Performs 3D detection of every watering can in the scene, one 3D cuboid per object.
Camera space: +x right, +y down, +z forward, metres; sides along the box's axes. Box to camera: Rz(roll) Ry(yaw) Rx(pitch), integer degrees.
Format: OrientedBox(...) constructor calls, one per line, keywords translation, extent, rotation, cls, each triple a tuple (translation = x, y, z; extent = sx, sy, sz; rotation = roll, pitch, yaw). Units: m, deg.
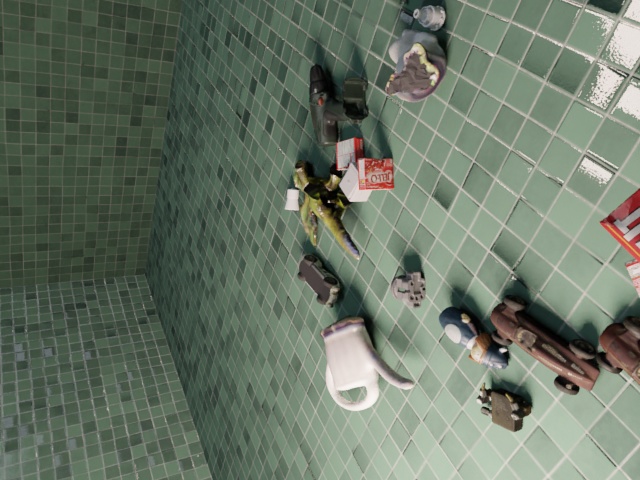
OrientedBox(translation=(0.100, 0.292, 1.258), extent=(0.342, 0.104, 0.228), rotation=(-40, 59, 52), cls="watering can")

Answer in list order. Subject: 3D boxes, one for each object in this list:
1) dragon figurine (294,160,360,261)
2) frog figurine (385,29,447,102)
OrientedBox(translation=(0.004, -0.072, 1.427), extent=(0.237, 0.122, 0.418), rotation=(106, 150, -58), cls="dragon figurine")
OrientedBox(translation=(0.201, -0.370, 1.083), extent=(0.163, 0.123, 0.134), rotation=(-75, -3, -53), cls="frog figurine")
